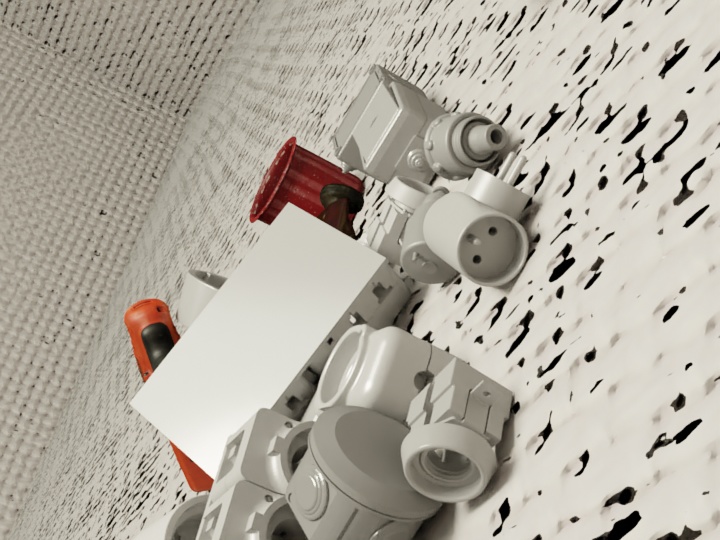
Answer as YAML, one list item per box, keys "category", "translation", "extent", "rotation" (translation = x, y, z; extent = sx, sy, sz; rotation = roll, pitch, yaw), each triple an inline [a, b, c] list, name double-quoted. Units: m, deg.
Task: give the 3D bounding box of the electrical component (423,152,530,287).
- category: "electrical component"
  translation: [0.077, -0.035, 0.649]
  extent: [0.079, 0.043, 0.077]
  rotation: [-61, 16, 6]

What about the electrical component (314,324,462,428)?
- category: "electrical component"
  translation: [0.013, 0.071, 0.655]
  extent: [0.095, 0.059, 0.053]
  rotation: [-29, 38, 64]

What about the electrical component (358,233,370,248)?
- category: "electrical component"
  translation: [0.000, 0.000, 0.845]
  extent: [0.078, 0.040, 0.040]
  rotation: [-63, 16, 1]

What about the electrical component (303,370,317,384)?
- category: "electrical component"
  translation: [-0.076, 0.057, 0.884]
  extent: [0.060, 0.108, 0.108]
  rotation: [-60, 15, -11]

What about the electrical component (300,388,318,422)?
- category: "electrical component"
  translation: [-0.012, 0.095, 0.725]
  extent: [0.081, 0.043, 0.043]
  rotation: [-62, 16, 5]

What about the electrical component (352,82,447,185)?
- category: "electrical component"
  translation: [0.035, -0.105, 0.865]
  extent: [0.061, 0.061, 0.096]
  rotation: [-58, 17, 19]

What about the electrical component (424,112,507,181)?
- category: "electrical component"
  translation: [0.077, -0.087, 0.737]
  extent: [0.062, 0.048, 0.048]
  rotation: [-3, 61, 64]

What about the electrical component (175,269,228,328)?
- category: "electrical component"
  translation: [-0.133, 0.047, 1.078]
  extent: [0.108, 0.108, 0.060]
  rotation: [-141, 73, -74]

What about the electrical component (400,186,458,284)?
- category: "electrical component"
  translation: [0.051, -0.026, 0.725]
  extent: [0.040, 0.040, 0.078]
  rotation: [-48, 21, 43]

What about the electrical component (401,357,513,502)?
- category: "electrical component"
  translation: [0.048, 0.084, 0.550]
  extent: [0.066, 0.048, 0.055]
  rotation: [-51, 12, 38]

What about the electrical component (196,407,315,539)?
- category: "electrical component"
  translation: [-0.047, 0.168, 0.632]
  extent: [0.061, 0.089, 0.150]
  rotation: [-46, 23, 47]

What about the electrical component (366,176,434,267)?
- category: "electrical component"
  translation: [0.034, -0.035, 0.785]
  extent: [0.066, 0.048, 0.055]
  rotation: [-110, 41, -69]

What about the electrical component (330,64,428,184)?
- category: "electrical component"
  translation: [0.018, -0.121, 0.945]
  extent: [0.096, 0.061, 0.061]
  rotation: [-58, 16, 17]

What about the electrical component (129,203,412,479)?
- category: "electrical component"
  translation: [-0.061, 0.058, 0.772]
  extent: [0.105, 0.060, 0.186]
  rotation: [31, 79, 39]

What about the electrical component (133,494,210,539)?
- category: "electrical component"
  translation: [-0.096, 0.201, 0.713]
  extent: [0.060, 0.108, 0.108]
  rotation: [-45, 23, 33]

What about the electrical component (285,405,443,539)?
- category: "electrical component"
  translation: [0.003, 0.115, 0.579]
  extent: [0.080, 0.080, 0.051]
  rotation: [-94, 29, -61]
